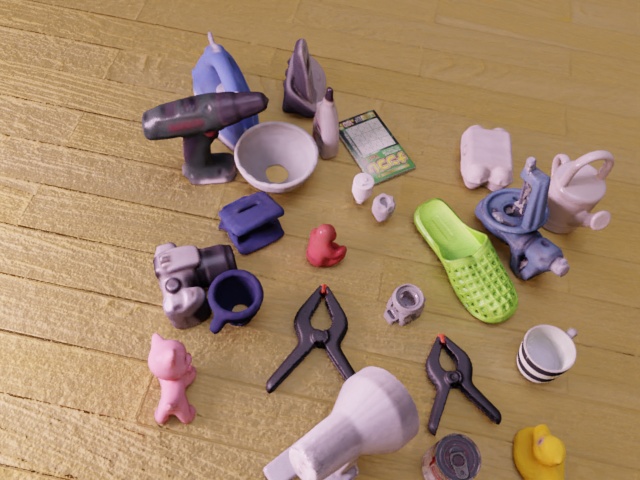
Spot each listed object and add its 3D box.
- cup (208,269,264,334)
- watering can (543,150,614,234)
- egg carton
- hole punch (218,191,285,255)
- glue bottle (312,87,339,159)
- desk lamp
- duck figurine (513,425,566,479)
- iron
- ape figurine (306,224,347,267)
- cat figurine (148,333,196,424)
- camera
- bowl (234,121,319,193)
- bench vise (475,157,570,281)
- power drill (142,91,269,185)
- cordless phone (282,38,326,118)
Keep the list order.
[{"bbox_3d":[-0.147,0.120,0.973,0.091,0.095,0.118,25,61,10],"label":"cup"},{"bbox_3d":[0.496,-0.096,1.093,0.101,0.194,0.172,-28,66,-19],"label":"watering can"},{"bbox_3d":[0.347,-0.174,1.199,0.107,0.069,0.150,7,59,0],"label":"egg carton"},{"bbox_3d":[-0.131,-0.042,1.072,0.109,0.091,0.101,-28,65,-19],"label":"hole punch"},{"bbox_3d":[0.013,-0.244,1.154,0.037,0.173,0.078,-20,63,-15],"label":"glue bottle"},{"bbox_3d":[0.027,0.294,0.817,0.203,0.213,0.117,-33,67,-21],"label":"desk lamp"},{"bbox_3d":[0.352,0.338,0.891,0.077,0.086,0.104,-8,61,-9],"label":"duck figurine"},{"bbox_3d":[-0.187,-0.304,1.191,0.119,0.141,0.258,-20,63,-15],"label":"iron"},{"bbox_3d":[0.010,0.004,1.056,0.076,0.092,0.077,-28,66,-19],"label":"ape figurine"},{"bbox_3d":[-0.234,0.214,0.898,0.067,0.118,0.127,-4,60,-7],"label":"cat figurine"},{"bbox_3d":[-0.212,0.061,0.999,0.137,0.101,0.143,-14,62,-12],"label":"camera"},{"bbox_3d":[-0.086,-0.153,1.150,0.167,0.075,0.167,2,60,-3],"label":"bowl"},{"bbox_3d":[0.390,-0.042,1.038,0.207,0.220,0.122,39,64,17],"label":"bench vise"},{"bbox_3d":[-0.210,-0.197,1.088,0.230,0.208,0.075,-6,60,-8],"label":"power drill"},{"bbox_3d":[-0.030,-0.368,1.216,0.094,0.185,0.147,4,59,-2],"label":"cordless phone"}]
